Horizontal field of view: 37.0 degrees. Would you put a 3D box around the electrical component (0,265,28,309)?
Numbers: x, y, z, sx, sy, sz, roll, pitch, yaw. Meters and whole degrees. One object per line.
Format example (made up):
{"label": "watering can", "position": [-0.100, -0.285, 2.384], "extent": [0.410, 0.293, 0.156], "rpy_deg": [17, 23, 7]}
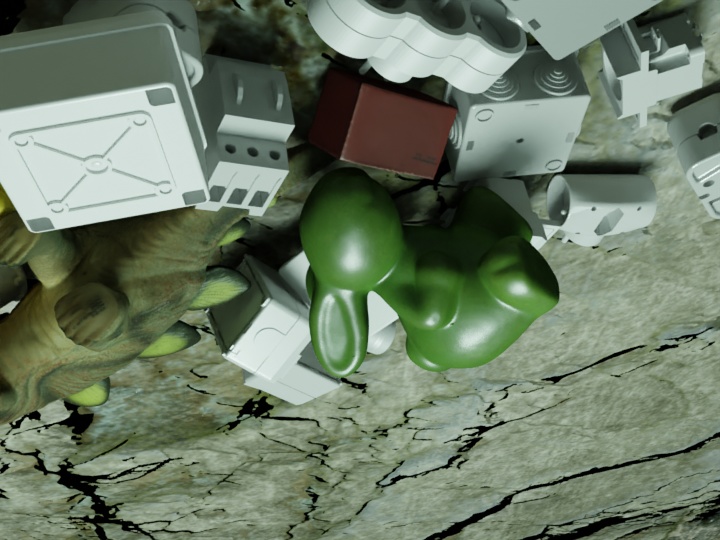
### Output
{"label": "electrical component", "position": [-0.282, 0.014, 0.797], "extent": [0.062, 0.048, 0.048], "rpy_deg": [-43, 177, -46]}

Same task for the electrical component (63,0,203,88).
{"label": "electrical component", "position": [-0.140, -0.124, 0.628], "extent": [0.095, 0.059, 0.054], "rpy_deg": [-30, 144, 28]}

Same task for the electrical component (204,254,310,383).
{"label": "electrical component", "position": [-0.079, 0.037, 0.867], "extent": [0.061, 0.096, 0.061], "rpy_deg": [33, 101, -31]}

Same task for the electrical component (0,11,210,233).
{"label": "electrical component", "position": [-0.145, -0.078, 0.586], "extent": [0.109, 0.056, 0.108], "rpy_deg": [-10, 149, -2]}

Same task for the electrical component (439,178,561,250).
{"label": "electrical component", "position": [0.094, -0.018, 0.875], "extent": [0.079, 0.063, 0.121], "rpy_deg": [6, 145, -26]}

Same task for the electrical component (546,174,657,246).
{"label": "electrical component", "position": [0.190, -0.046, 0.880], "extent": [0.077, 0.043, 0.079], "rpy_deg": [-1, 147, -17]}

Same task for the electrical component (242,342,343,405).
{"label": "electrical component", "position": [-0.063, 0.082, 0.987], "extent": [0.061, 0.061, 0.096], "rpy_deg": [-27, 146, 24]}

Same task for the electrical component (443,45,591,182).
{"label": "electrical component", "position": [0.106, -0.107, 0.748], "extent": [0.100, 0.048, 0.099], "rpy_deg": [-6, 148, -9]}

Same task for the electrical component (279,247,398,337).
{"label": "electrical component", "position": [0.000, 0.000, 0.851], "extent": [0.099, 0.048, 0.100], "rpy_deg": [47, 126, -10]}

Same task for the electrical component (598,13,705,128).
{"label": "electrical component", "position": [0.198, -0.141, 0.731], "extent": [0.064, 0.042, 0.081], "rpy_deg": [-18, 149, 4]}

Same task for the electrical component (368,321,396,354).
{"label": "electrical component", "position": [0.003, 0.052, 0.984], "extent": [0.046, 0.040, 0.040], "rpy_deg": [21, 137, -33]}

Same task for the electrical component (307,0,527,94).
{"label": "electrical component", "position": [0.028, -0.141, 0.663], "extent": [0.138, 0.052, 0.074], "rpy_deg": [10, 146, -31]}

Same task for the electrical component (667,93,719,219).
{"label": "electrical component", "position": [0.275, -0.089, 0.822], "extent": [0.054, 0.059, 0.095], "rpy_deg": [-25, 146, 21]}

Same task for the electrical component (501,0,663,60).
{"label": "electrical component", "position": [0.129, -0.180, 0.637], "extent": [0.100, 0.048, 0.100], "rpy_deg": [-28, 145, 25]}
